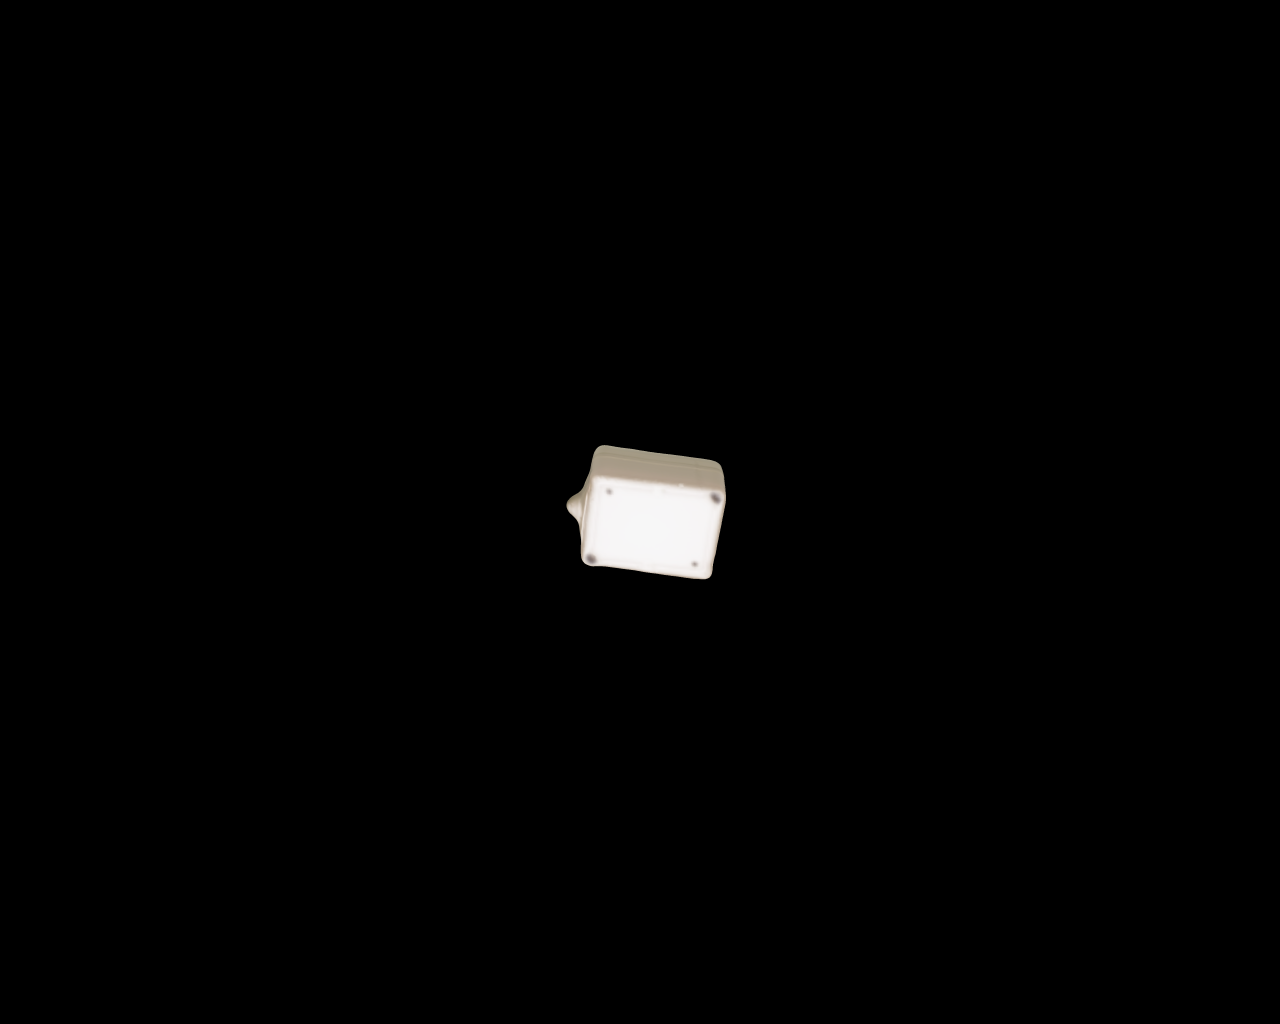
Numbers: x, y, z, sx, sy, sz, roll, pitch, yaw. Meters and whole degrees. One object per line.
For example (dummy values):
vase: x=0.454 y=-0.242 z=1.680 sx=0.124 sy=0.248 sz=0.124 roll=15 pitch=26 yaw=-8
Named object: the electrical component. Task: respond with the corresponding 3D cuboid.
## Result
electrical component: x=0.001 y=-0.003 z=0.650 sx=0.096 sy=0.061 sz=0.061 roll=8 pitch=24 yaw=-3
